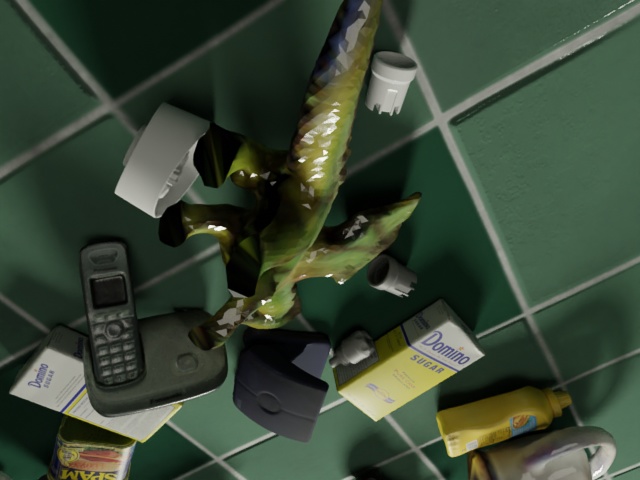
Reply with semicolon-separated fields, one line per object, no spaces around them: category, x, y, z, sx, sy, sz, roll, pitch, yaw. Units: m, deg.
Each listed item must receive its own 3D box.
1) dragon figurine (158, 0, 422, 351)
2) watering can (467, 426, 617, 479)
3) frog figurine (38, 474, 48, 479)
dragon figurine;0.001;-0.024;0.482;0.243;0.124;0.403;-5;-36;-48
watering can;0.344;0.383;0.814;0.224;0.106;0.339;-15;-44;2
frog figurine;-0.322;0.377;0.703;0.159;0.122;0.138;7;11;-44
